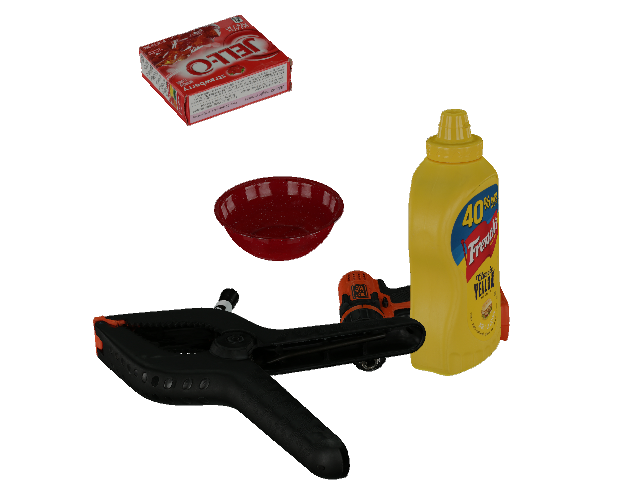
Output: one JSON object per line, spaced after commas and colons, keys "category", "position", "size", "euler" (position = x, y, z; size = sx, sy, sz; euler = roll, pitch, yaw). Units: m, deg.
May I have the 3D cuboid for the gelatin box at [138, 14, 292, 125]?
{"category": "gelatin box", "position": [-0.076, -0.125, 0.774], "size": [0.089, 0.030, 0.073], "euler": [-23, 48, -23]}

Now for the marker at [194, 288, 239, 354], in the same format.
{"category": "marker", "position": [-0.099, 0.077, 1.016], "size": [0.020, 0.020, 0.121], "euler": [0, 23, 10]}

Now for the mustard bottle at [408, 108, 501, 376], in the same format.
{"category": "mustard bottle", "position": [0.101, -0.003, 0.797], "size": [0.058, 0.192, 0.096], "euler": [10, 24, 35]}

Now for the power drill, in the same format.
{"category": "power drill", "position": [0.114, 0.084, 1.208], "size": [0.187, 0.057, 0.184], "euler": [-3, 27, -2]}

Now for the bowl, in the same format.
{"category": "bowl", "position": [-0.052, -0.021, 1.336], "size": [0.162, 0.055, 0.162], "euler": [0, 31, 0]}

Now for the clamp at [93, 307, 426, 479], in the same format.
{"category": "clamp", "position": [-0.044, 0.074, 0.672], "size": [0.210, 0.036, 0.164], "euler": [12, 26, 25]}
